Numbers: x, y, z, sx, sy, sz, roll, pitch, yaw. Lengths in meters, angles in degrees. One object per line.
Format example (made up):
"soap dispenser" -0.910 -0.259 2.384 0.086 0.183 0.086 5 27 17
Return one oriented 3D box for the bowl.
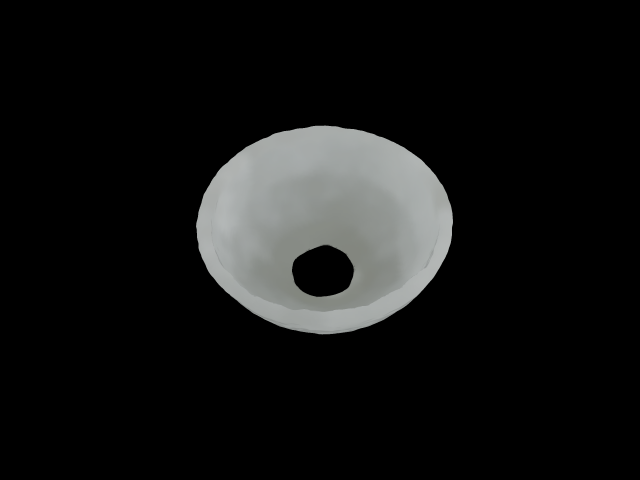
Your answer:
"bowl" 0.004 0.001 0.400 0.167 0.075 0.167 0 53 0
